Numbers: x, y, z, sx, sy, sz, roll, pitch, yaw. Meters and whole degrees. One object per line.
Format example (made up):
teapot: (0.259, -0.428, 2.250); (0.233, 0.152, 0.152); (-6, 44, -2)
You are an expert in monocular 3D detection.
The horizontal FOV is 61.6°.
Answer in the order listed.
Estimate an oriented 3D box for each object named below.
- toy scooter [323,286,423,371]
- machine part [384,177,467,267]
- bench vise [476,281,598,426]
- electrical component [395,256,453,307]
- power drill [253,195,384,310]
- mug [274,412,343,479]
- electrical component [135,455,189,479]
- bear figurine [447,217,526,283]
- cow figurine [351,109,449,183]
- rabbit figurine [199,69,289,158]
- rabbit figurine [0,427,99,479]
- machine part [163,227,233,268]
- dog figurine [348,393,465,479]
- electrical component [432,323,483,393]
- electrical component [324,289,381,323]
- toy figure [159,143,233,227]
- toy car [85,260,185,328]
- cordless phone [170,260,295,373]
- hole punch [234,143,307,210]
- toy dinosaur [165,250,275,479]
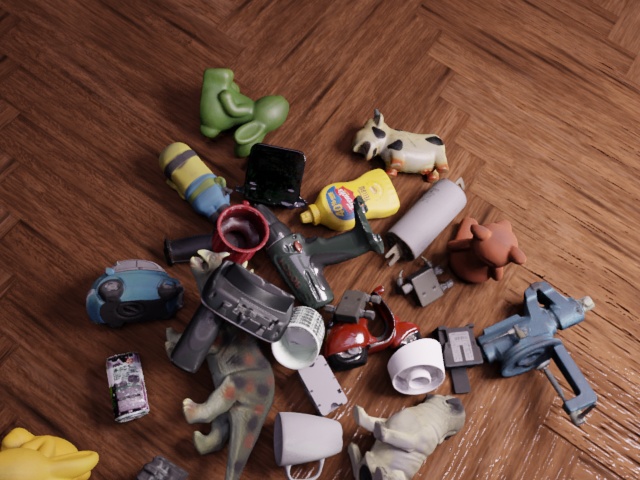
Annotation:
toy scooter: (0.086, 0.154, 0.967); (0.184, 0.075, 0.135); (-11, 68, -12)
machine part: (0.208, -0.040, 1.052); (0.079, 0.079, 0.243); (43, 72, 10)
bench vise: (0.411, 0.201, 0.949); (0.224, 0.128, 0.241); (-19, 55, -5)
electrical component: (0.195, 0.080, 1.025); (0.102, 0.045, 0.078); (-34, 105, -14)
power drill: (-0.002, -0.003, 0.981); (0.207, 0.086, 0.232); (-27, 81, 8)
mug: (-0.017, 0.337, 0.882); (0.107, 0.080, 0.109); (1, 65, -14)
electrical component: (-0.254, 0.388, 0.806); (0.058, 0.134, 0.115); (32, 66, 6)
bear figurine: (0.309, 0.004, 0.983); (0.120, 0.195, 0.132); (31, 68, 9)
cow figurine: (0.161, -0.192, 1.101); (0.195, 0.085, 0.127); (5, 67, -7)
rabbit figurine: (-0.150, -0.254, 1.070); (0.170, 0.121, 0.159); (7, 75, -1)
rabbit figurine: (-0.418, 0.348, 0.784); (0.162, 0.173, 0.122); (12, 64, 3)
machine part: (-0.221, 0.019, 1.003); (0.139, 0.039, 0.084); (-3, 75, -11)
dog figurine: (0.157, 0.349, 0.896); (0.190, 0.121, 0.172); (3, 102, -23)
electrical component: (0.251, 0.215, 0.976); (0.075, 0.047, 0.119); (-1, 68, -6)
electrical component: (0.056, 0.114, 0.945); (0.094, 0.021, 0.063); (3, 45, 25)
toy figure: (-0.232, -0.109, 1.023); (0.082, 0.089, 0.180); (-34, 74, -23)
toy car: (-0.321, 0.083, 0.936); (0.162, 0.109, 0.103); (-6, 52, -18)
cordless phone: (-0.134, 0.137, 0.835); (0.146, 0.089, 0.184); (32, 78, -11)
hole punch: (-0.088, -0.124, 1.057); (0.142, 0.092, 0.115); (12, 95, -5)
toy dinosaur: (-0.143, 0.220, 0.899); (0.192, 0.131, 0.405); (-18, 78, -12)
